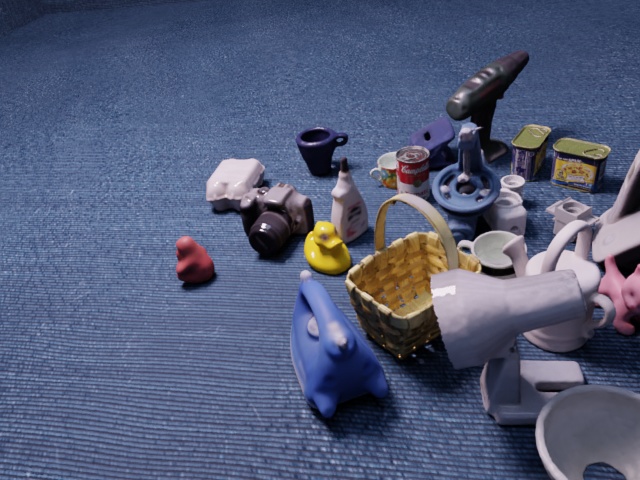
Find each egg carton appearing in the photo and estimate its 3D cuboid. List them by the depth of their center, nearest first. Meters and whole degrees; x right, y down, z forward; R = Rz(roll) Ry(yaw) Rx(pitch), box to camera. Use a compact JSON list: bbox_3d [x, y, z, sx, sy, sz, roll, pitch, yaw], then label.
[{"bbox_3d":[-0.186,-0.126,1.270,0.107,0.069,0.150,2,37,14],"label":"egg carton"}]

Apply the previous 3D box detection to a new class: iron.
[{"bbox_3d":[0.004,0.122,0.835,0.119,0.142,0.257,-17,37,-11],"label":"iron"}]

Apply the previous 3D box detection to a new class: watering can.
[{"bbox_3d":[0.335,0.055,0.814,0.172,0.194,0.101,17,43,30],"label":"watering can"}]

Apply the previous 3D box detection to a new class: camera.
[{"bbox_3d":[-0.100,-0.043,1.114,0.142,0.101,0.137,8,39,21],"label":"camera"}]

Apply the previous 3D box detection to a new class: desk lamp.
[{"bbox_3d":[0.242,0.126,0.720,0.203,0.214,0.118,-3,37,8],"label":"desk lamp"}]

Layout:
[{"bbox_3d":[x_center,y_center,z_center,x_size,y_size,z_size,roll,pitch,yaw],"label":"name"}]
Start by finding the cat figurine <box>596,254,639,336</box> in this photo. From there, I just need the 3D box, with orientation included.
[{"bbox_3d":[0.457,0.071,0.832,0.067,0.118,0.127,-16,37,-9],"label":"cat figurine"}]

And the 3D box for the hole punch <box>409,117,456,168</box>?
[{"bbox_3d":[0.250,-0.216,1.285,0.101,0.091,0.108,-7,36,2],"label":"hole punch"}]

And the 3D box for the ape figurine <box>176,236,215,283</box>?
[{"bbox_3d":[-0.236,0.031,1.049,0.075,0.092,0.078,18,44,31],"label":"ape figurine"}]

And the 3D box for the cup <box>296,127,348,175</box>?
[{"bbox_3d":[0.009,-0.201,1.309,0.117,0.095,0.091,-7,36,2],"label":"cup"}]

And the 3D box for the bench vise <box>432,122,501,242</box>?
[{"bbox_3d":[0.265,-0.132,1.059,0.121,0.220,0.207,-4,37,6],"label":"bench vise"}]

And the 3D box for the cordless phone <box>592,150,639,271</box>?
[{"bbox_3d":[0.506,-0.053,0.933,0.094,0.185,0.148,7,39,20],"label":"cordless phone"}]

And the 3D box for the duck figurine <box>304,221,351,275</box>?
[{"bbox_3d":[0.010,0.004,1.041,0.078,0.086,0.104,-28,40,-24],"label":"duck figurine"}]

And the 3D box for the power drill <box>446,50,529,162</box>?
[{"bbox_3d":[0.369,-0.284,1.253,0.230,0.209,0.075,-30,41,-26],"label":"power drill"}]

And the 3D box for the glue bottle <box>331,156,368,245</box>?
[{"bbox_3d":[0.051,-0.078,1.069,0.037,0.173,0.078,26,49,38],"label":"glue bottle"}]

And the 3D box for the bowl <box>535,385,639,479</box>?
[{"bbox_3d":[0.329,0.252,0.651,0.167,0.075,0.167,-5,36,4],"label":"bowl"}]
